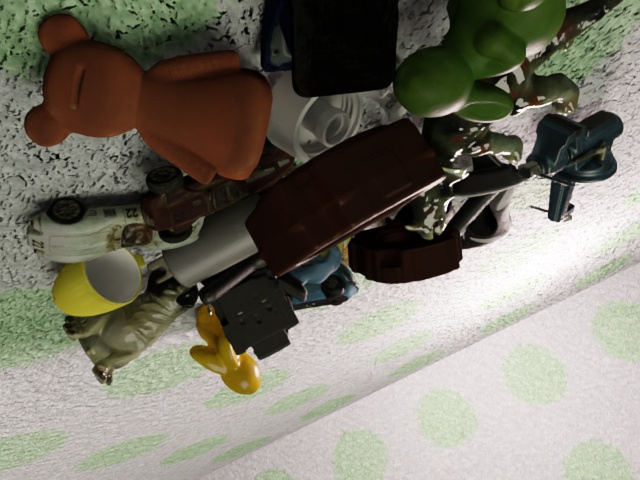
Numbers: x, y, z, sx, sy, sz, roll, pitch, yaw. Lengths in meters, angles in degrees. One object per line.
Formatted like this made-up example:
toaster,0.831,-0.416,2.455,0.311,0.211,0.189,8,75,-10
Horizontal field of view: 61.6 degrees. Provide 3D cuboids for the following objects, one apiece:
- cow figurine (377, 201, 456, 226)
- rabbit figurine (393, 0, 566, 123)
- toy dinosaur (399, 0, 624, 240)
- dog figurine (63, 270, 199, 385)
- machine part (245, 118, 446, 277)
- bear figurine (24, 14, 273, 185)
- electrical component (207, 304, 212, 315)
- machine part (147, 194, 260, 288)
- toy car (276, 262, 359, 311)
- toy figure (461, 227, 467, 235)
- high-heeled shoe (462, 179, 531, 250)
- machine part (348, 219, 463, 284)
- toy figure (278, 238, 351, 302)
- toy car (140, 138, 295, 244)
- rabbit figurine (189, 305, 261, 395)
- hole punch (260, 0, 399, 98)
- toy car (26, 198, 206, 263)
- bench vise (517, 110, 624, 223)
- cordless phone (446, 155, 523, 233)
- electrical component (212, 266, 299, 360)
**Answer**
cow figurine,0.160,-0.029,0.958,0.167,0.068,0.098,-27,149,-4
rabbit figurine,0.143,-0.189,0.539,0.170,0.121,0.159,-43,149,3
toy dinosaur,0.205,-0.179,0.670,0.192,0.131,0.404,-8,144,-33
dog figurine,-0.280,0.123,0.841,0.190,0.121,0.172,-34,-167,-22
machine part,0.025,-0.048,0.620,0.201,0.087,0.201,-29,175,-27
bear figurine,-0.146,-0.120,0.487,0.196,0.120,0.132,9,-170,-11
electrical component,-0.151,0.105,0.912,0.045,0.102,0.078,1,121,-50
machine part,-0.126,-0.004,0.739,0.243,0.079,0.079,-27,154,4
toy car,-0.016,0.066,0.941,0.162,0.103,0.109,-9,161,3
toy figure,0.210,-0.017,1.044,0.154,0.058,0.064,-14,114,-18
high-heeled shoe,0.304,-0.051,1.033,0.145,0.086,0.248,-7,143,-32
machine part,0.130,0.014,0.836,0.179,0.056,0.179,-7,-164,2
toy figure,-0.001,-0.003,0.765,0.180,0.089,0.082,-54,-161,-21
toy car,-0.108,-0.062,0.622,0.202,0.053,0.089,-25,137,-28
rabbit figurine,-0.158,0.199,0.991,0.122,0.173,0.162,-25,159,9
hole punch,0.006,-0.200,0.497,0.142,0.092,0.115,-11,120,-23
toy car,-0.238,-0.015,0.643,0.202,0.056,0.073,-10,150,-30
bench vise,0.437,-0.115,0.950,0.224,0.129,0.240,-37,138,-26
cordless phone,0.238,-0.055,0.871,0.184,0.089,0.146,-55,166,21
electrical component,-0.100,0.117,0.849,0.115,0.134,0.058,-28,-173,-6
